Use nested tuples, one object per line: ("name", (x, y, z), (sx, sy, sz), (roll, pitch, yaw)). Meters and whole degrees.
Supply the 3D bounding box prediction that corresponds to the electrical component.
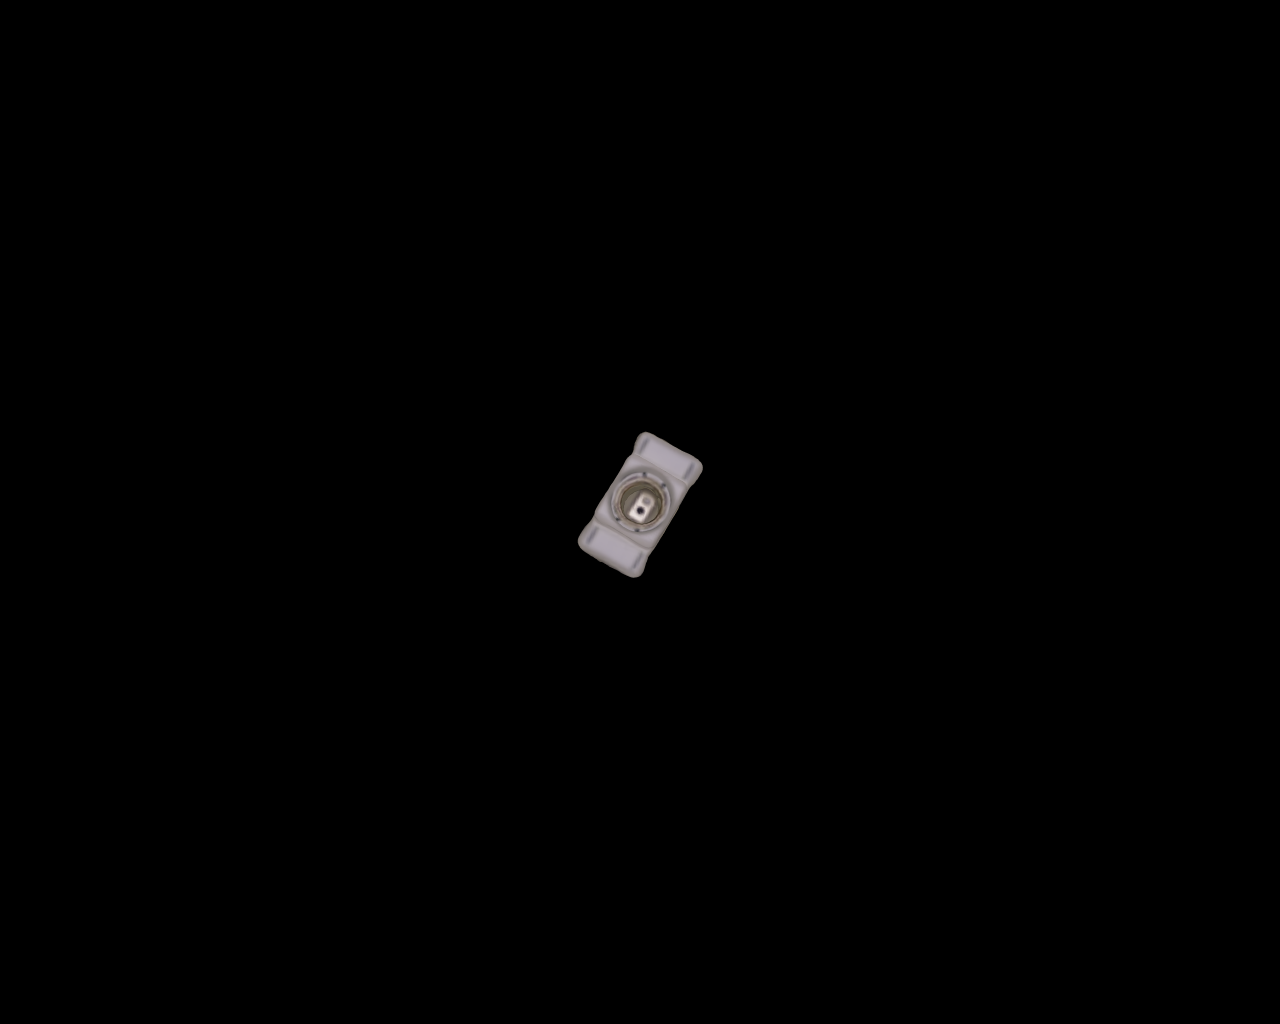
("electrical component", (0.001, -0.003, 0.650), (0.042, 0.081, 0.063), (31, -7, 5))
